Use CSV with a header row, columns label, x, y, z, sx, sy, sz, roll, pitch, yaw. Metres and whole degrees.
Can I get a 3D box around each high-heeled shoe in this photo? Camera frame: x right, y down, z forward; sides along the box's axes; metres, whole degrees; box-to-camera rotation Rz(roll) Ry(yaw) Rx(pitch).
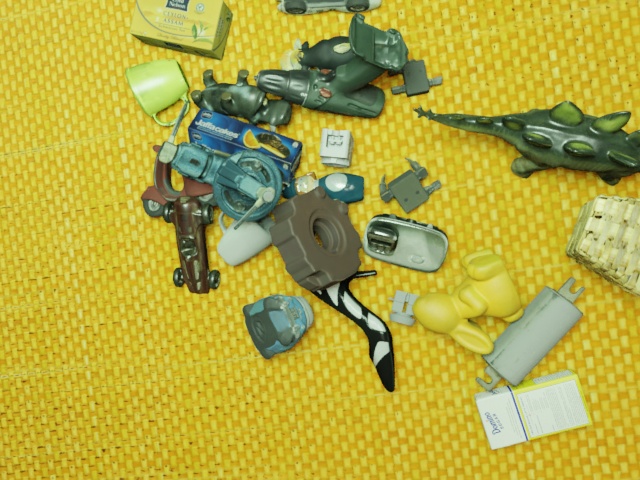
label,x,y,z,sx,sy,sz,roll,pitch,yaw
high-heeled shoe,0.051,0.158,0.970,0.145,0.086,0.248,-11,83,10

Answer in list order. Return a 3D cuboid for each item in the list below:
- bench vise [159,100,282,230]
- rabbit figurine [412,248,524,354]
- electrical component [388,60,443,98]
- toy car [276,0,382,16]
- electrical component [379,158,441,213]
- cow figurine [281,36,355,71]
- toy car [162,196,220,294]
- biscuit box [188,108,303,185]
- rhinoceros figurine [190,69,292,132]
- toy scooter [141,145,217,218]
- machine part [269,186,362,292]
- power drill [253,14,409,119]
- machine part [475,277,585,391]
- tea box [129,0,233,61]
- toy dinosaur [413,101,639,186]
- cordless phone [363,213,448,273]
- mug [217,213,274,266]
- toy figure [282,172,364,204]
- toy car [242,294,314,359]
label,x,y,z,sx,sy,sz,roll,pitch,yaw
bench vise,-0.144,-0.103,0.872,0.223,0.241,0.129,35,88,-30
rabbit figurine,0.249,0.111,0.928,0.173,0.122,0.162,-22,103,4
electrical component,0.173,-0.295,0.976,0.094,0.021,0.063,-9,89,9
toy car,0.015,-0.455,0.983,0.202,0.056,0.073,2,97,10
electrical component,0.157,-0.098,0.972,0.102,0.045,0.078,-39,113,10
cow figurine,0.006,-0.326,0.963,0.167,0.098,0.068,-4,95,7
toy car,-0.238,0.016,0.999,0.089,0.053,0.201,3,114,6
biscuit box,-0.136,-0.171,0.976,0.203,0.059,0.063,19,57,5
rhinoceros figurine,-0.144,-0.248,0.983,0.191,0.112,0.073,14,64,21
toy scooter,-0.259,-0.120,1.015,0.184,0.075,0.135,-8,94,12
machine part,-0.002,-0.003,0.903,0.056,0.179,0.179,-27,86,39
power drill,0.029,-0.274,0.886,0.232,0.207,0.086,11,65,-25
machine part,0.364,0.165,0.924,0.079,0.079,0.243,41,95,6
tea box,-0.262,-0.410,1.018,0.170,0.068,0.098,13,93,9
toy dinosaur,0.380,-0.162,0.859,0.472,0.198,0.105,7,89,7
cordless phone,0.145,0.000,0.902,0.147,0.184,0.088,16,89,8
mug,-0.147,-0.010,0.998,0.109,0.081,0.107,44,105,-1
toy figure,0.004,-0.096,0.987,0.155,0.064,0.057,0,127,7
toy car,-0.066,0.142,0.971,0.103,0.161,0.109,-21,79,-36
